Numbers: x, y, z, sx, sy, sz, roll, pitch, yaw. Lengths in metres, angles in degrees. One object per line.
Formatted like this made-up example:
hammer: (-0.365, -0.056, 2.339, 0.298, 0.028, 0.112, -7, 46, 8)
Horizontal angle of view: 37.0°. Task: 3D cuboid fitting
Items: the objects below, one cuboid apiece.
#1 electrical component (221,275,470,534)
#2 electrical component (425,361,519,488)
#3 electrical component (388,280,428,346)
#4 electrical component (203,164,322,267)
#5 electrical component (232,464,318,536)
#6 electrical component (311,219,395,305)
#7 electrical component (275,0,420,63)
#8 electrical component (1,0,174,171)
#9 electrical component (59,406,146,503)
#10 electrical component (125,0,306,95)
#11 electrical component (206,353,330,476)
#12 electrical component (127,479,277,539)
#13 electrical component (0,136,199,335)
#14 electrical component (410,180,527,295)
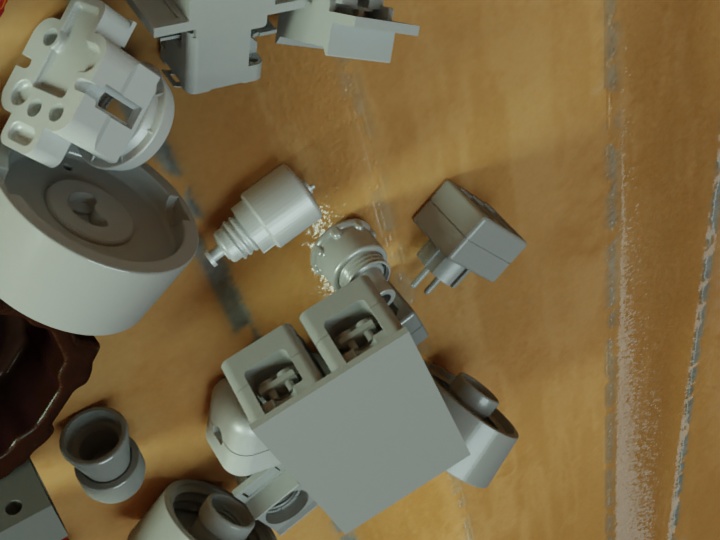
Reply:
electrical component: (-0.005, 0.091, 0.703, 0.105, 0.060, 0.186, -32, 144, -3)
electrical component: (0.079, 0.118, 0.875, 0.060, 0.108, 0.108, -53, 143, 8)
electrical component: (0.013, 0.053, 0.793, 0.066, 0.047, 0.076, -37, 144, -3)
electrical component: (-0.059, -0.030, 0.645, 0.078, 0.040, 0.040, -37, 144, -4)
electrical component: (-0.069, 0.160, 0.821, 0.042, 0.063, 0.081, -39, 145, -2)
electrical component: (0.000, 0.000, 0.711, 0.048, 0.062, 0.048, -23, 141, -20)
electrical component: (-0.009, -0.141, 0.546, 0.042, 0.081, 0.063, -2, 108, -41)
electrical component: (-0.126, -0.082, 0.513, 0.057, 0.058, 0.078, 31, 85, -56)
electrical component: (-0.168, 0.123, 0.709, 0.045, 0.045, 0.055, -28, 143, -16)
electrical component: (-0.073, -0.124, 0.531, 0.081, 0.042, 0.063, -18, 140, -27)
electrical component: (-0.059, 0.100, 0.773, 0.095, 0.053, 0.059, -15, 138, -30)
electrical component: (-0.110, 0.200, 0.795, 0.108, 0.108, 0.060, 18, 110, -50)
electrical component: (-0.142, -0.015, 0.535, 0.108, 0.108, 0.060, 7, 130, -45)
electrical component: (0.067, -0.013, 0.769, 0.076, 0.047, 0.066, -49, 143, 13)
